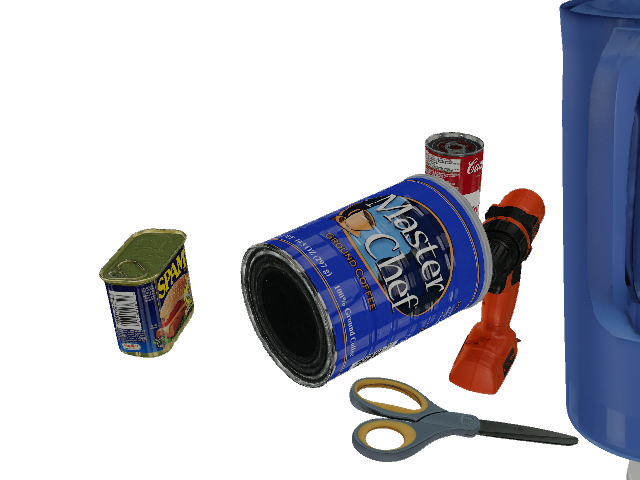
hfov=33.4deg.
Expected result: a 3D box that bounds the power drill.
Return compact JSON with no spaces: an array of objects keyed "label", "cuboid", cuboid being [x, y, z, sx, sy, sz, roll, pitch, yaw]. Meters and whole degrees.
[{"label":"power drill","cuboid":[0.175,0.057,1.069,0.057,0.188,0.184,17,29,18]}]

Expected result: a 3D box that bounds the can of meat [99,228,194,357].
[{"label":"can of meat","cuboid":[-0.159,0.049,1.000,0.057,0.084,0.102,2,27,15]}]

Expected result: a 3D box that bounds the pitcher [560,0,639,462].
[{"label":"pitcher","cuboid":[0.183,-0.006,0.556,0.149,0.243,0.145,-4,18,-9]}]

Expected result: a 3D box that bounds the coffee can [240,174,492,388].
[{"label":"coffee can","cuboid":[0.032,0.025,0.727,0.140,0.103,0.103,-24,12,-30]}]

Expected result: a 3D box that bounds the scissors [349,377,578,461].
[{"label":"scissors","cuboid":[0.115,0.171,0.922,0.202,0.016,0.096,18,42,14]}]

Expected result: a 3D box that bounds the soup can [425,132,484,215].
[{"label":"soup can","cuboid":[0.155,-0.068,1.255,0.068,0.102,0.068,0,27,0]}]

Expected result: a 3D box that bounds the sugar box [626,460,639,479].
[{"label":"sugar box","cuboid":[0.316,0.168,0.768,0.176,0.093,0.048,16,28,24]}]
